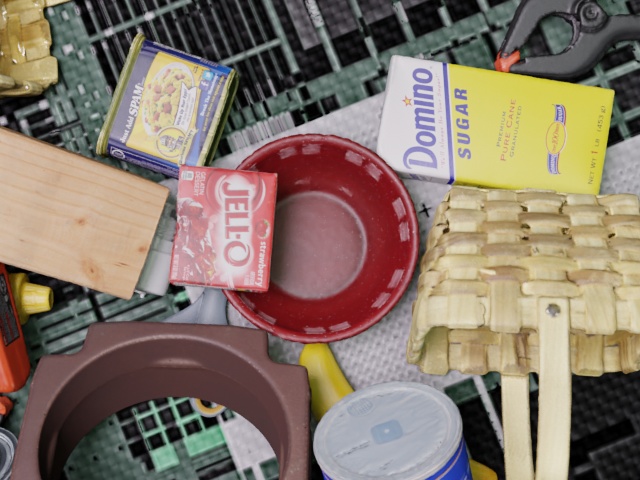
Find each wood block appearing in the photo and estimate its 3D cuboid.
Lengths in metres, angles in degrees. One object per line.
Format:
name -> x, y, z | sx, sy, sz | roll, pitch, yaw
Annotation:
wood block -> -0.229, -0.035, 0.778 | 0.205, 0.091, 0.090 | 19, 91, -27

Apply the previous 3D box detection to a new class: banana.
banana -> 0.048, 0.145, 0.836 | 0.198, 0.037, 0.069 | 44, 90, 3

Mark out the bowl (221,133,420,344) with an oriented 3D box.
bowl -> -0.005, 0.001, 0.834 | 0.162, 0.055, 0.162 | 0, 83, -2

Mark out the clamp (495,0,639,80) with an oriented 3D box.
clamp -> 0.213, -0.191, 0.853 | 0.171, 0.039, 0.120 | -22, 86, -1

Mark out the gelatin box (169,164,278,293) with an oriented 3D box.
gelatin box -> -0.070, -0.008, 0.787 | 0.073, 0.030, 0.089 | 5, 83, -2

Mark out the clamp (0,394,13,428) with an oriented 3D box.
clamp -> -0.337, 0.184, 0.840 | 0.210, 0.036, 0.164 | -19, 93, -1

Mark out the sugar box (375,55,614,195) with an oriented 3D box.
sugar box -> 0.135, -0.086, 0.845 | 0.176, 0.048, 0.093 | 9, 87, 0

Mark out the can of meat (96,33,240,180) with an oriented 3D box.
can of meat -> -0.119, -0.101, 0.845 | 0.084, 0.057, 0.102 | 19, 88, 0

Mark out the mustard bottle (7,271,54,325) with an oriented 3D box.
mustard bottle -> -0.306, 0.046, 0.837 | 0.191, 0.058, 0.096 | 0, 88, 1

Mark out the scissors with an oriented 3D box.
scissors -> -0.100, 0.040, 0.854 | 0.096, 0.016, 0.202 | 1, 87, -4

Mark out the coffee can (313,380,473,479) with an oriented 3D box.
coffee can -> 0.061, 0.186, 0.758 | 0.103, 0.103, 0.140 | -16, 121, 0

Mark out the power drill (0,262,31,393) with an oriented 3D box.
power drill -> -0.315, 0.090, 0.784 | 0.187, 0.057, 0.184 | -11, 100, 2

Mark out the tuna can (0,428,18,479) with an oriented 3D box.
tuna can -> -0.252, 0.175, 0.771 | 0.086, 0.086, 0.034 | -10, 123, 0
